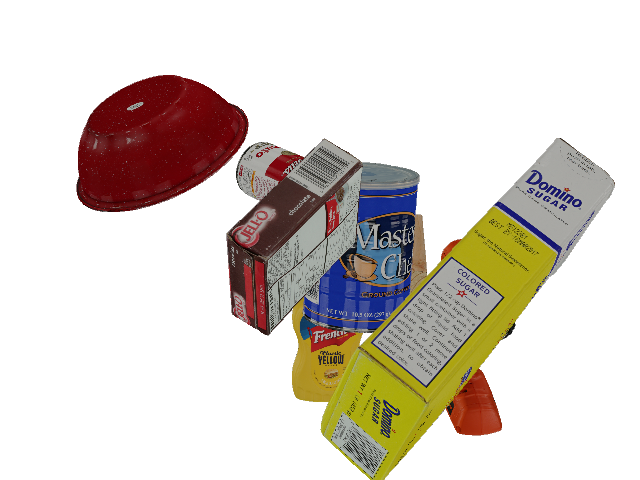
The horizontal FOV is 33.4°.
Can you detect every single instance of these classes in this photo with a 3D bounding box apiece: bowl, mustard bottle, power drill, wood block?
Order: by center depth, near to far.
[{"bbox_3d":[-0.146,-0.094,0.908,0.162,0.055,0.162,-16,34,11],"label":"bowl"},{"bbox_3d":[0.168,0.112,1.148,0.057,0.188,0.184,-2,24,-4],"label":"power drill"},{"bbox_3d":[0.012,0.112,1.380,0.096,0.192,0.058,-1,19,-5],"label":"mustard bottle"},{"bbox_3d":[0.107,0.039,1.580,0.091,0.090,0.206,4,25,1],"label":"wood block"}]

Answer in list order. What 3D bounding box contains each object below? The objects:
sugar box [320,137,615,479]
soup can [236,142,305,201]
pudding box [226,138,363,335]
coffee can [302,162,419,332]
[{"bbox_3d":[0.075,0.033,0.530,0.176,0.048,0.093,-41,-17,-32],"label":"sugar box"},{"bbox_3d":[-0.040,-0.067,1.216,0.068,0.068,0.102,0,19,-44],"label":"soup can"},{"bbox_3d":[-0.017,-0.002,0.742,0.039,0.090,0.113,33,57,21],"label":"pudding box"},{"bbox_3d":[0.037,0.004,0.999,0.103,0.140,0.103,3,14,-1],"label":"coffee can"}]
